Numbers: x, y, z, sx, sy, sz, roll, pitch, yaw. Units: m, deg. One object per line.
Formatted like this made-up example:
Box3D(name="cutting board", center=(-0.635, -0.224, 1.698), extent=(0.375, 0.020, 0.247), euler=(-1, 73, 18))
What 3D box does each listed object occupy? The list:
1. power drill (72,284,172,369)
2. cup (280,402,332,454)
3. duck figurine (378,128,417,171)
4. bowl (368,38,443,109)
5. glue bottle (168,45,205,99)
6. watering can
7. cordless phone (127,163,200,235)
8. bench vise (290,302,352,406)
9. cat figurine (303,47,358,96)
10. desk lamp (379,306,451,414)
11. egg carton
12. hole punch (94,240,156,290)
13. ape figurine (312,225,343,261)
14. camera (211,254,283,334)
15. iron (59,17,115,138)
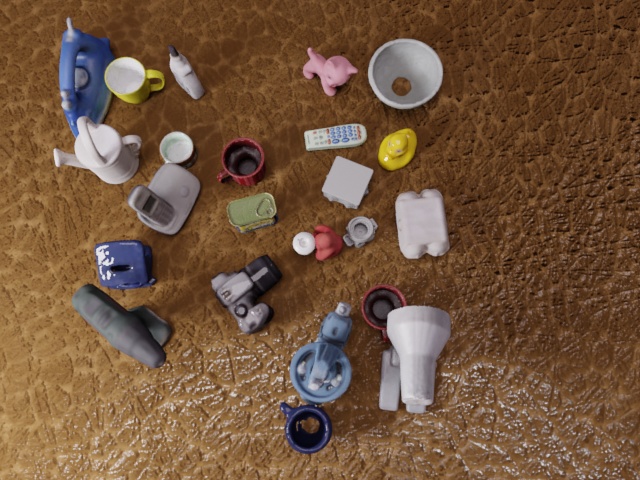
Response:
Box3D(name="power drill", center=(-0.370, 0.175, 1.130), extent=(0.229, 0.208, 0.076), euler=(34, 81, 7))
Box3D(name="cup", center=(-0.032, 0.365, 1.144), extent=(0.117, 0.095, 0.092), euler=(39, 82, 8))
Box3D(name="duck figurine", center=(0.174, -0.210, 1.263), extent=(0.077, 0.086, 0.104), euler=(40, 82, 8))
Box3D(name="bowl", center=(0.191, -0.366, 1.300), extent=(0.167, 0.075, 0.167), euler=(0, 78, 1))
Box3D(name="glue bottle", center=(-0.303, -0.378, 1.260), extent=(0.037, 0.173, 0.078), euler=(-42, 81, -7))
Box3D(name="watering can", center=(-0.470, -0.190, 1.213), extent=(0.173, 0.194, 0.101), euler=(-38, 80, -6))
Box3D(name="cordless phone", center=(-0.331, -0.099, 1.197), extent=(0.094, 0.185, 0.148), euler=(22, 80, 5))
Box3D(name="bench vise", center=(0.002, 0.219, 1.110), extent=(0.121, 0.220, 0.207), euler=(2, 78, 2))
Box3D(name="cat figurine", center=(0.022, -0.387, 1.285), extent=(0.127, 0.118, 0.067), euler=(39, 82, 8))
Box3D(name="desk lamp", center=(0.182, 0.237, 1.107), extent=(0.118, 0.213, 0.203), euler=(4, 78, 2))
Box3D(name="egg carton", center=(0.219, -0.035, 1.235), extent=(0.107, 0.069, 0.150), euler=(-6, 78, 0))
Box3D(name="hole punch", center=(-0.413, 0.054, 1.215), extent=(0.108, 0.091, 0.101), euler=(-5, 78, 0))
Box3D(name="ape figurine", center=(0.011, 0.004, 1.219), extent=(0.076, 0.092, 0.078), euler=(16, 79, 4))
Box3D(name="camera", center=(-0.139, 0.104, 1.196), extent=(0.137, 0.101, 0.143), euler=(-37, 80, -6))
Box3D(name="iron", center=(-0.539, -0.353, 1.274), extent=(0.118, 0.141, 0.258), euler=(0, 78, 1))
